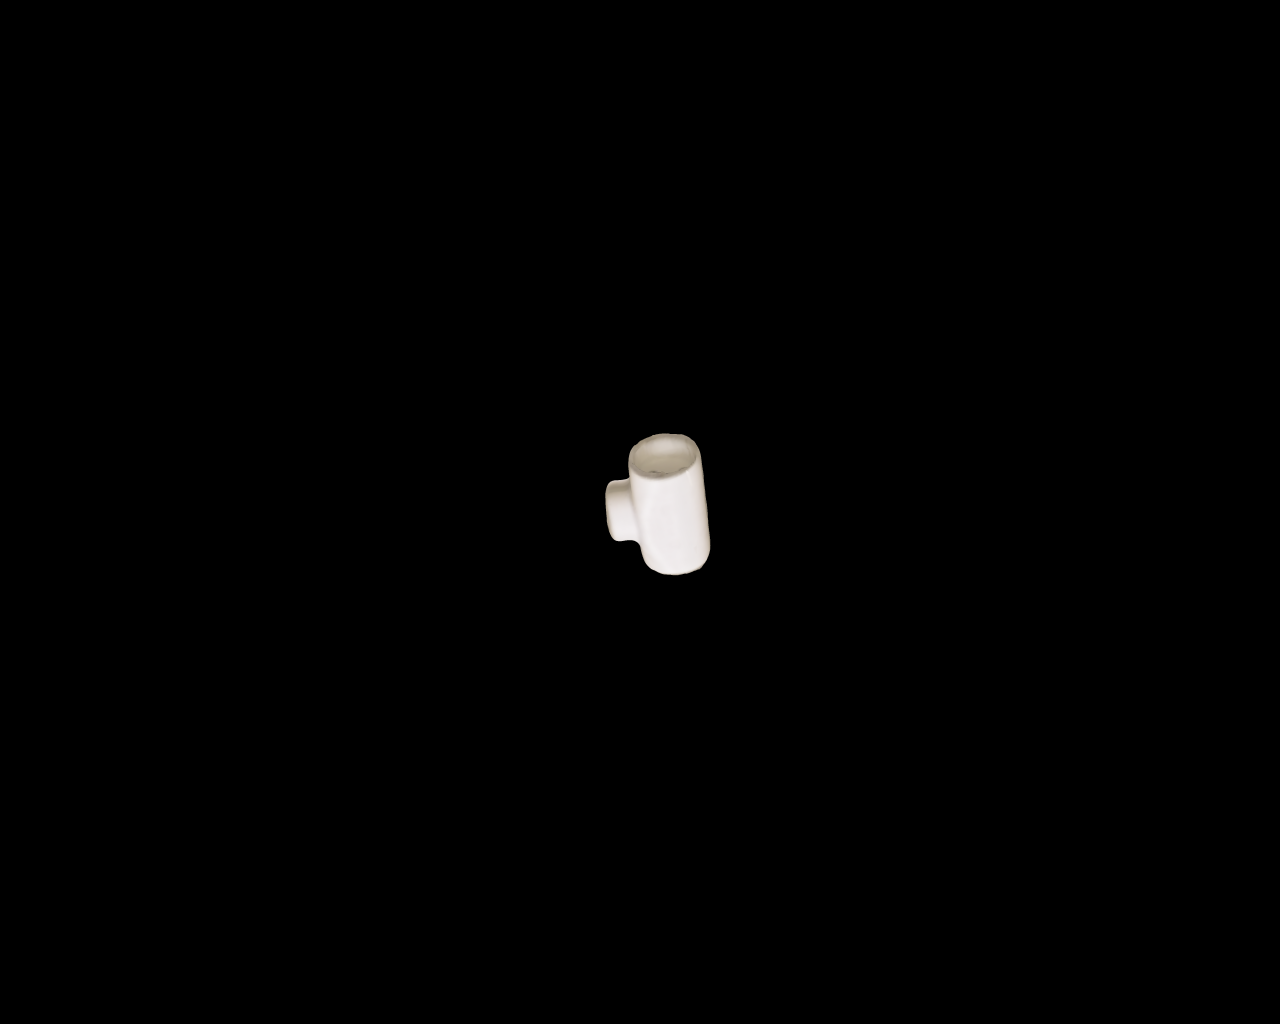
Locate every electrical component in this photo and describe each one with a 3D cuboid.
[{"bbox_3d":[0.001,-0.003,0.650,0.079,0.077,0.044,-5,39,5],"label":"electrical component"}]
